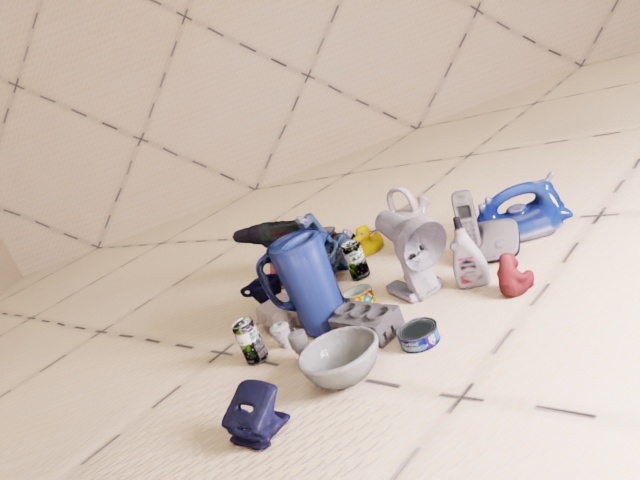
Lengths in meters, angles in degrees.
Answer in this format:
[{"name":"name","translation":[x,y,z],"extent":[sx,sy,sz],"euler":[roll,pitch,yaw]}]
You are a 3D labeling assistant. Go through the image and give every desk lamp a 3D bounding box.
[{"name":"desk lamp","translation":[0.208,0.035,1.332],"extent":[0.118,0.214,0.202],"euler":[-28,19,-19]}]

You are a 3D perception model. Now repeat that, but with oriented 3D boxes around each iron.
[{"name":"iron","translation":[0.491,-0.074,1.452],"extent":[0.258,0.141,0.118],"euler":[-17,18,12]}]

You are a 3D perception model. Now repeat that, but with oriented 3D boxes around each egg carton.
[{"name":"egg carton","translation":[-0.098,0.190,1.466],"extent":[0.107,0.069,0.149],"euler":[-31,20,-27]}]

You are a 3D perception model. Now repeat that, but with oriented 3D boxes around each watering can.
[{"name":"watering can","translation":[0.247,-0.065,1.618],"extent":[0.100,0.194,0.173],"euler":[-10,21,31]}]

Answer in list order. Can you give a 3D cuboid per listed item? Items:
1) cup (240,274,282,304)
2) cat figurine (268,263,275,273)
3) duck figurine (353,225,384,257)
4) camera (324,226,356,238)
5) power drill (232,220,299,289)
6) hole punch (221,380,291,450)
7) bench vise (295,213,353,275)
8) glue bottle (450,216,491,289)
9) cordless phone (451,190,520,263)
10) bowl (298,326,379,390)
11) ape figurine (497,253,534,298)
[{"name":"cup","translation":[-0.154,0.157,1.586],"extent":[0.117,0.095,0.091],"euler":[-18,18,10]},{"name":"cat figurine","translation":[-0.113,0.053,1.810],"extent":[0.128,0.118,0.067],"euler":[-23,18,-7]},{"name":"duck figurine","translation":[0.141,-0.005,1.743],"extent":[0.105,0.086,0.077],"euler":[-32,21,-31]},{"name":"camera","translation":[0.038,0.014,1.782],"extent":[0.136,0.101,0.143],"euler":[-8,22,37]},{"name":"power drill","translation":[-0.124,0.037,1.717],"extent":[0.229,0.209,0.075],"euler":[-18,18,9]},{"name":"hole punch","translation":[-0.125,0.323,1.063],"extent":[0.108,0.091,0.101],"euler":[-6,23,40]},{"name":"bench vise","translation":[0.005,0.008,1.637],"extent":[0.121,0.220,0.208],"euler":[-12,20,28]},{"name":"glue bottle","translation":[0.327,0.026,1.289],"extent":[0.078,0.173,0.037],"euler":[-14,19,23]},{"name":"cordless phone","translation":[0.396,-0.039,1.384],"extent":[0.147,0.185,0.094],"euler":[-12,20,27]},{"name":"bowl","translation":[0.044,0.244,1.131],"extent":[0.167,0.075,0.167],"euler":[-19,18,7]},{"name":"ape figurine","translation":[0.404,0.069,1.209],"extent":[0.076,0.092,0.077],"euler":[-29,19,-23]}]
